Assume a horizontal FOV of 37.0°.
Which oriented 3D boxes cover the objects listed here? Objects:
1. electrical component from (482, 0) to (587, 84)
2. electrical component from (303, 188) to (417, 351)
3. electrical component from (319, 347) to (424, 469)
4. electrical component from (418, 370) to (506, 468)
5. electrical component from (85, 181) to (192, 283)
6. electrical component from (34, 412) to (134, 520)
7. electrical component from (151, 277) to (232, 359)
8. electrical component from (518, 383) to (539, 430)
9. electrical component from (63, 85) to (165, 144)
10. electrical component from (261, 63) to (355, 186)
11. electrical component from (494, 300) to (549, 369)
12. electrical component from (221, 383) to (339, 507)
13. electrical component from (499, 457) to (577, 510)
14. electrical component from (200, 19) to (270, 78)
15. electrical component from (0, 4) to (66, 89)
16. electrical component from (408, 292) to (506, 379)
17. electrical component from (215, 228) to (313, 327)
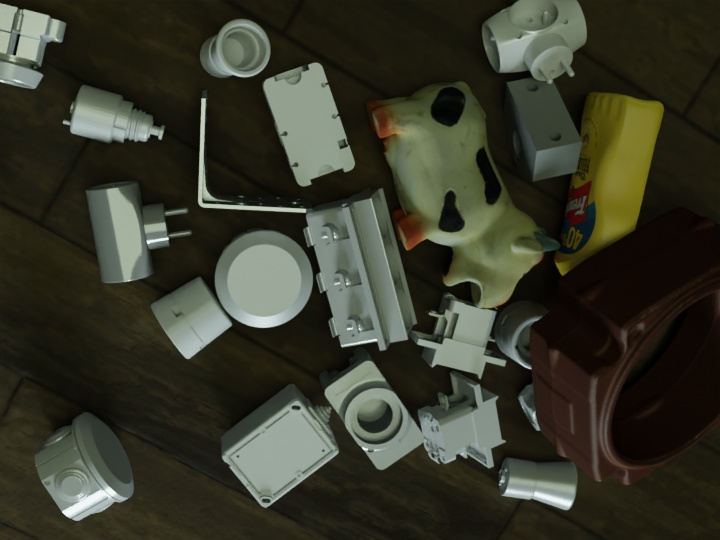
[{"bbox_3d":[0.151,-0.184,0.889,0.077,0.079,0.044,-18,145,-4],"label":"electrical component"},{"bbox_3d":[0.000,0.000,0.904,0.063,0.078,0.121,-11,103,16],"label":"electrical component"},{"bbox_3d":[0.010,0.121,0.932,0.050,0.055,0.089,-34,103,-1],"label":"electrical component"},{"bbox_3d":[0.087,0.135,0.943,0.064,0.042,0.081,-19,109,-21],"label":"electrical component"},{"bbox_3d":[-0.179,-0.034,0.883,0.079,0.043,0.077,-9,101,-7],"label":"electrical component"},{"bbox_3d":[-0.228,0.163,0.894,0.051,0.080,0.080,-30,103,3],"label":"electrical component"},{"bbox_3d":[-0.139,0.038,0.897,0.047,0.055,0.055,-34,103,-5],"label":"electrical component"},{"bbox_3d":[0.176,0.113,0.962,0.062,0.043,0.043,-28,103,-4],"label":"electrical component"},{"bbox_3d":[-0.197,-0.121,0.866,0.078,0.040,0.040,15,98,-11],"label":"electrical component"},{"bbox_3d":[-0.043,-0.120,0.881,0.050,0.055,0.089,-20,102,-4],"label":"electrical component"},{"bbox_3d":[0.151,0.058,0.945,0.055,0.047,0.055,-1,100,-8],"label":"electrical component"},{"bbox_3d":[-0.065,0.144,0.923,0.096,0.061,0.061,-37,103,-1],"label":"electrical component"},{"bbox_3d":[0.159,0.191,0.975,0.065,0.044,0.044,9,99,-5],"label":"electrical component"},{"bbox_3d":[-0.103,-0.173,0.857,0.044,0.065,0.044,-2,95,-25],"label":"electrical component"},{"bbox_3d":[-0.270,-0.174,0.844,0.066,0.048,0.055,13,91,-10],"label":"electrical component"},{"bbox_3d":[0.088,0.056,0.939,0.081,0.042,0.063,15,96,-11],"label":"electrical component"},{"bbox_3d":[-0.081,0.004,0.900,0.080,0.051,0.080,-2,101,-8],"label":"electrical component"}]
